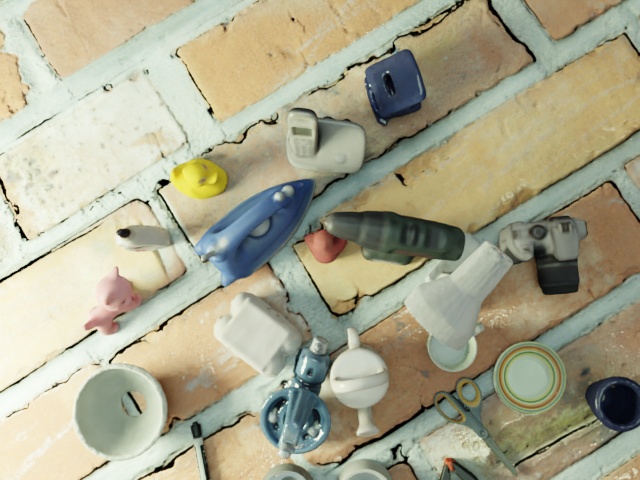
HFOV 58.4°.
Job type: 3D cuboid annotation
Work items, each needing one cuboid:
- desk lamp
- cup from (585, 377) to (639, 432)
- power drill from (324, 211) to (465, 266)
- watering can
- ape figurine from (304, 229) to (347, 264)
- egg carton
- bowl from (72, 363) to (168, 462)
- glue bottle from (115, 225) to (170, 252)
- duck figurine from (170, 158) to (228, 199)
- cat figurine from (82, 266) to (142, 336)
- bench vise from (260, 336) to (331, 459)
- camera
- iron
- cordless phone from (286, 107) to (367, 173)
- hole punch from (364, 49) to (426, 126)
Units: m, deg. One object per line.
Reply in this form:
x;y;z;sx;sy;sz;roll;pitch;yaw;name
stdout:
0.237;0.077;0.969;0.118;0.213;0.203;40;87;4;desk lamp
0.521;0.275;1.006;0.118;0.095;0.092;-24;85;-1;cup
0.122;-0.003;0.980;0.229;0.208;0.076;7;85;2;power drill
0.070;0.239;0.966;0.101;0.194;0.173;-31;85;-2;watering can
0.010;0.004;1.040;0.078;0.092;0.076;14;85;2;ape figurine
-0.111;0.170;1.037;0.150;0.069;0.107;36;86;4;egg carton
-0.347;0.302;1.026;0.167;0.075;0.167;0;85;1;bowl
-0.322;-0.005;1.005;0.078;0.173;0.037;-13;84;0;glue bottle
-0.229;-0.119;1.057;0.104;0.086;0.077;6;85;2;duck figurine
-0.377;0.112;1.023;0.067;0.118;0.128;38;86;4;cat figurine
-0.042;0.267;0.952;0.121;0.220;0.207;0;85;1;bench vise
0.409;0.030;1.027;0.143;0.101;0.137;-6;85;0;camera
-0.109;-0.036;1.020;0.258;0.141;0.118;-42;85;-3;iron
0.010;-0.182;1.010;0.147;0.185;0.094;3;85;1;cordless phone
0.137;-0.283;1.064;0.101;0.091;0.109;-18;85;-1;hole punch
